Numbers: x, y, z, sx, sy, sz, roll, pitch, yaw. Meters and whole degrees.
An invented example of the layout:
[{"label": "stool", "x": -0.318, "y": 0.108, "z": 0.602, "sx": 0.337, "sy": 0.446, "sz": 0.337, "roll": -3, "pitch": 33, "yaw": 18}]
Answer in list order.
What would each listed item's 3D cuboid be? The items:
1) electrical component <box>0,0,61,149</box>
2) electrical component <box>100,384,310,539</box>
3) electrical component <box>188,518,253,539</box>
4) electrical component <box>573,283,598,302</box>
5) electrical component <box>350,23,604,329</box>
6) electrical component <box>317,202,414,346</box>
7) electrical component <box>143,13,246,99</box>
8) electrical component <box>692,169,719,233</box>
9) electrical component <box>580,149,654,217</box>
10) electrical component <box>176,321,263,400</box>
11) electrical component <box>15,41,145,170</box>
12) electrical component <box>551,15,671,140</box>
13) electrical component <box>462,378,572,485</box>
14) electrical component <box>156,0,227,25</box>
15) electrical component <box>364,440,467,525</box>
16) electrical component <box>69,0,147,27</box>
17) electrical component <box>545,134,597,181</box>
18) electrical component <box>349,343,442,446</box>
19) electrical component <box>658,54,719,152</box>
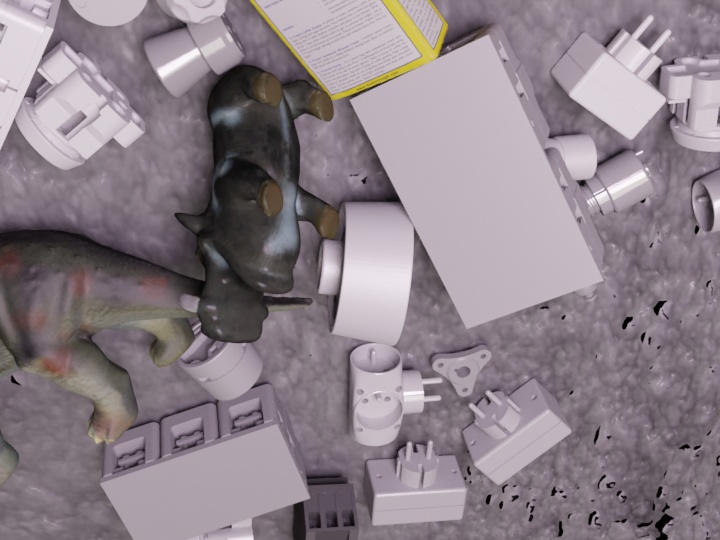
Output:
[{"label": "electrical component", "x": -0.255, "y": -0.103, "z": 0.684, "sx": 0.060, "sy": 0.105, "sz": 0.186, "roll": 22, "pitch": 115, "yaw": -22}, {"label": "electrical component", "x": -0.129, "y": 0.164, "z": 0.901, "sx": 0.150, "sy": 0.061, "sz": 0.089, "roll": -19, "pitch": 123, "yaw": 1}, {"label": "electrical component", "x": -0.126, "y": 0.238, "z": 0.951, "sx": 0.057, "sy": 0.058, "sz": 0.078, "roll": -4, "pitch": 122, "yaw": -12}, {"label": "electrical component", "x": 0.172, "y": -0.006, "z": 0.866, "sx": 0.040, "sy": 0.040, "sz": 0.078, "roll": -28, "pitch": 123, "yaw": 7}, {"label": "electrical component", "x": 0.088, "y": -0.066, "z": 0.762, "sx": 0.105, "sy": 0.060, "sz": 0.186, "roll": -22, "pitch": 106, "yaw": 23}, {"label": "electrical component", "x": 0.000, "y": 0.000, "z": 0.799, "sx": 0.060, "sy": 0.108, "sz": 0.108, "roll": 6, "pitch": 120, "yaw": -7}, {"label": "electrical component", "x": -0.110, "y": -0.147, "z": 0.720, "sx": 0.055, "sy": 0.045, "sz": 0.045, "roll": -28, "pitch": 122, "yaw": 7}, {"label": "electrical component", "x": 0.307, "y": -0.073, "z": 0.847, "sx": 0.077, "sy": 0.044, "sz": 0.079, "roll": -12, "pitch": 123, "yaw": -3}, {"label": "electrical component", "x": 0.191, "y": -0.062, "z": 0.834, "sx": 0.078, "sy": 0.040, "sz": 0.040, "roll": -29, "pitch": 122, "yaw": 7}, {"label": "electrical component", "x": -0.110, "y": 0.070, "z": 0.851, "sx": 0.055, "sy": 0.055, "sz": 0.047, "roll": -30, "pitch": 126, "yaw": 8}, {"label": "electrical component", "x": -0.193, "y": -0.105, "z": 0.724, "sx": 0.057, "sy": 0.058, "sz": 0.078, "roll": -38, "pitch": 120, "yaw": 10}, {"label": "electrical component", "x": 0.192, "y": -0.148, "z": 0.777, "sx": 0.066, "sy": 0.047, "sz": 0.076, "roll": 29, "pitch": 112, "yaw": -25}, {"label": "electrical component", "x": 0.125, "y": 0.131, "z": 0.938, "sx": 0.083, "sy": 0.047, "sz": 0.076, "roll": -39, "pitch": 120, "yaw": 14}, {"label": "electrical component", "x": -0.112, "y": -0.181, "z": 0.687, "sx": 0.043, "sy": 0.062, "sz": 0.043, "roll": -13, "pitch": 115, "yaw": -29}, {"label": "electrical component", "x": 0.050, "y": 0.181, "z": 0.954, "sx": 0.083, "sy": 0.047, "sz": 0.075, "roll": -2, "pitch": 122, "yaw": -10}, {"label": "electrical component", "x": -0.159, "y": -0.215, "z": 0.651, "sx": 0.052, "sy": 0.073, "sz": 0.138, "roll": -5, "pitch": 122, "yaw": -8}, {"label": "electrical component", "x": 0.145, "y": -0.083, "z": 0.813, "sx": 0.065, "sy": 0.044, "sz": 0.044, "roll": -7, "pitch": 123, "yaw": -12}, {"label": "electrical component", "x": 0.030, "y": 0.103, "z": 0.904, "sx": 0.079, "sy": 0.044, "sz": 0.077, "roll": -4, "pitch": 122, "yaw": -8}, {"label": "electrical component", "x": 0.262, "y": -0.124, "z": 0.800, "sx": 0.078, "sy": 0.058, "sz": 0.057, "roll": -7, "pitch": 120, "yaw": -7}]
